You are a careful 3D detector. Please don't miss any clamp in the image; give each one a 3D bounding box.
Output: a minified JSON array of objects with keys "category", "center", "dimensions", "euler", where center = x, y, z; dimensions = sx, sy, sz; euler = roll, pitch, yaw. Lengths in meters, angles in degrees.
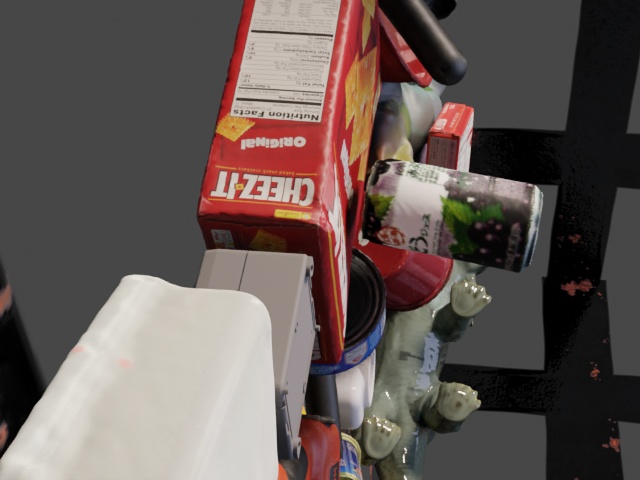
[{"category":"clamp","center":[0.040,-0.176,0.703],"dimensions":[0.171,0.039,0.120],"euler":[34,25,-30]},{"category":"clamp","center":[-0.007,0.045,0.818],"dimensions":[0.164,0.036,0.210],"euler":[-94,177,-53]}]

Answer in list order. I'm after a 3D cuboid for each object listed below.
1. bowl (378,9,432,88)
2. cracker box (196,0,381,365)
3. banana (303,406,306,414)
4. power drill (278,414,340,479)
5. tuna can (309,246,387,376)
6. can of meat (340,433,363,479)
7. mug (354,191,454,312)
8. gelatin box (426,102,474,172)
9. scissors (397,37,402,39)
[{"category":"bowl","center":[0.031,-0.184,0.825],"dimensions":[0.162,0.055,0.162],"euler":[53,26,-41]},{"category":"cracker box","center":[-0.009,-0.056,0.638],"dimensions":[0.164,0.072,0.213],"euler":[81,15,-58]},{"category":"banana","center":[-0.024,0.215,0.784],"dimensions":[0.070,0.037,0.198],"euler":[-146,-122,-64]},{"category":"power drill","center":[-0.028,0.198,0.652],"dimensions":[0.187,0.057,0.184],"euler":[-50,143,-77]},{"category":"tuna can","center":[0.000,0.044,0.695],"dimensions":[0.034,0.086,0.086],"euler":[83,12,-57]},{"category":"can of meat","center":[0.006,0.218,0.861],"dimensions":[0.084,0.057,0.102],"euler":[-101,-168,-80]},{"category":"mug","center":[0.064,0.002,0.874],"dimensions":[0.081,0.117,0.093],"euler":[28,39,-61]},{"category":"gelatin box","center":[0.111,-0.066,0.932],"dimensions":[0.073,0.030,0.089],"euler":[-57,152,-58]},{"category":"scissors","center":[0.023,-0.175,0.975],"dimensions":[0.202,0.096,0.016],"euler":[-159,-121,-66]}]
